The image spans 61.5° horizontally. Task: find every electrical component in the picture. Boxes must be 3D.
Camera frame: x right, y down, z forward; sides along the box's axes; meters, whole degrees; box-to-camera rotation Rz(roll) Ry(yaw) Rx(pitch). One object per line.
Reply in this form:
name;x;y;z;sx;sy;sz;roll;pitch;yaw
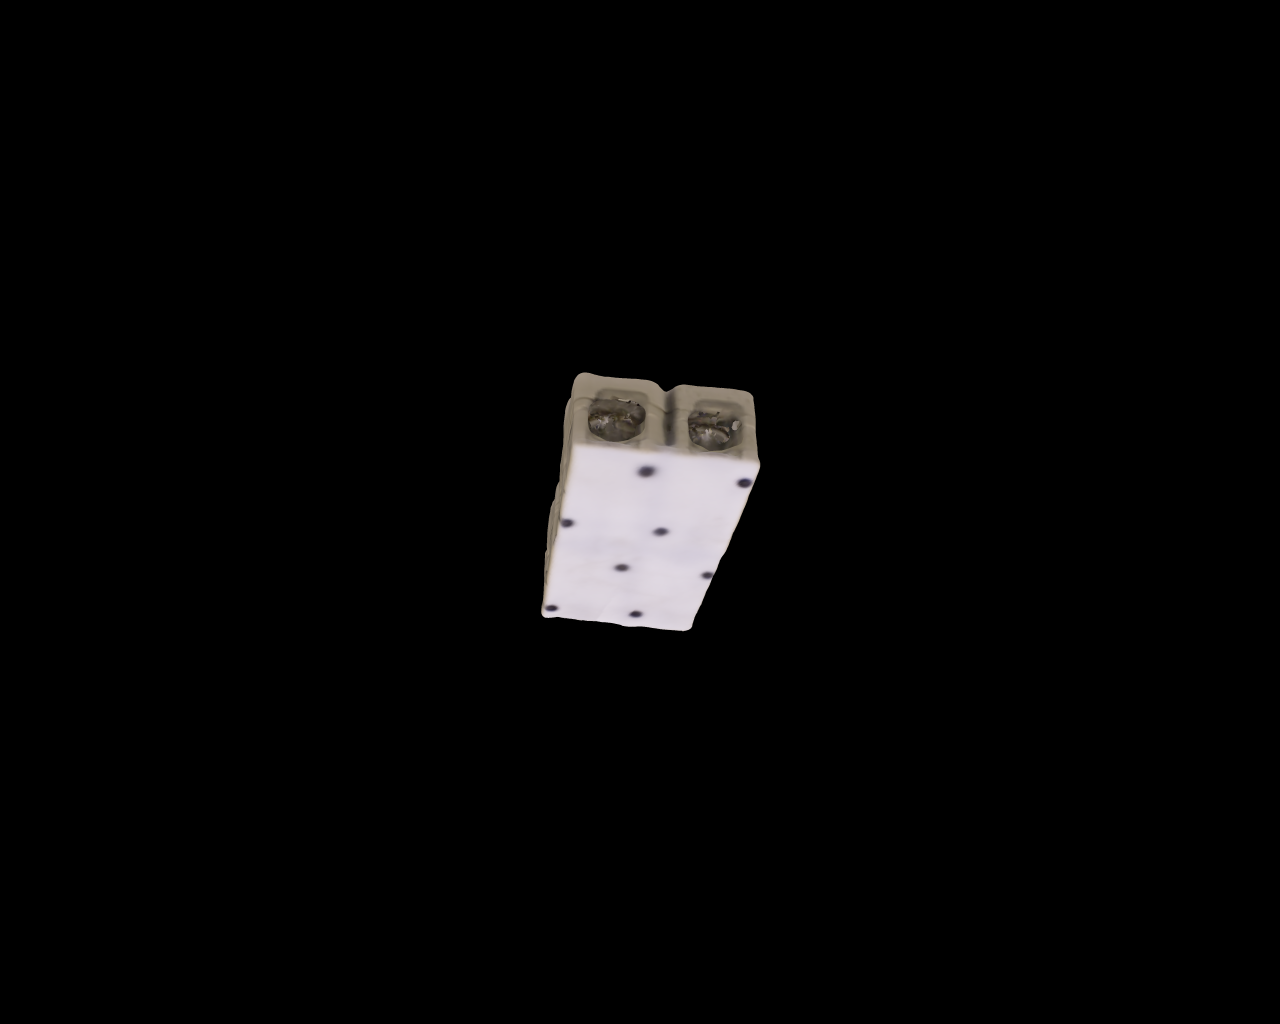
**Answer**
electrical component;0.001;-0.003;0.650;0.105;0.060;0.186;5;-36;-8
